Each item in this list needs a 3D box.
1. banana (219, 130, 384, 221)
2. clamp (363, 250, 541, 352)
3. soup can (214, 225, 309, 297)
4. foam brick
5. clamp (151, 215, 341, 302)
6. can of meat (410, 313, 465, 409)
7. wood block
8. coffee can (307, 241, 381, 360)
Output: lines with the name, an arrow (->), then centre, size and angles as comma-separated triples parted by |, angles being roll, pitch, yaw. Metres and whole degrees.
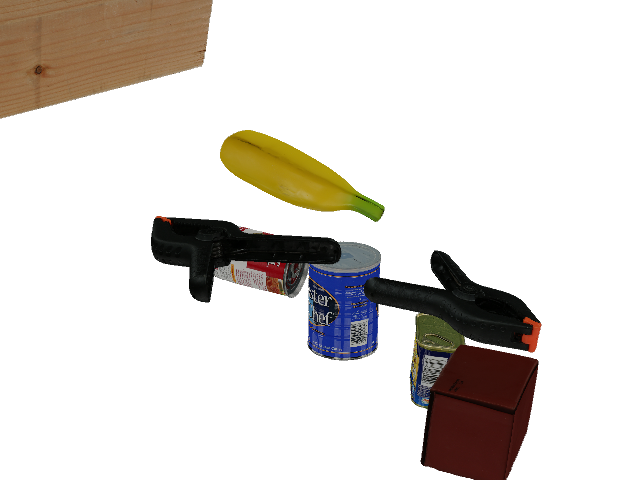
banana -> -0.034, -0.051, 0.779 | 0.069, 0.037, 0.198 | 38, -5, -36
clamp -> 0.141, 0.056, 1.029 | 0.172, 0.039, 0.120 | 23, 36, 28
soup can -> -0.072, 0.023, 1.261 | 0.102, 0.068, 0.068 | 14, 5, 21
foam brick -> 0.098, 0.104, 0.654 | 0.053, 0.051, 0.078 | 11, 20, 19
clamp -> -0.108, 0.011, 1.032 | 0.210, 0.036, 0.164 | 14, 23, 42
can of meat -> 0.138, 0.145, 1.276 | 0.057, 0.084, 0.102 | 6, 19, 2
wood block -> -0.196, -0.173, 0.840 | 0.205, 0.091, 0.090 | -22, 53, -35
coffee can -> 0.033, 0.085, 1.514 | 0.103, 0.140, 0.103 | 0, 21, 0
